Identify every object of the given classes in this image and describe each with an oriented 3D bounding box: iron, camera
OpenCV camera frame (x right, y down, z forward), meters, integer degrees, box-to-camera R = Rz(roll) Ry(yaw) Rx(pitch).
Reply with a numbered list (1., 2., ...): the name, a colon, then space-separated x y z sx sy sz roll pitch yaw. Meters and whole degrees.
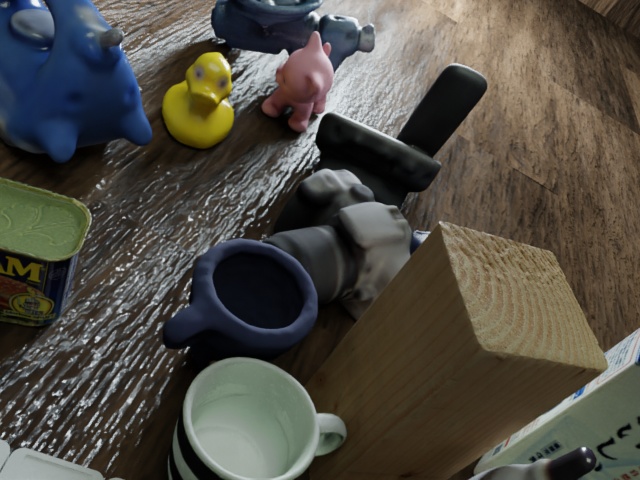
1. iron: -0.253 -0.192 0.512 0.258 0.141 0.119 47 42 16
2. camera: 0.005 0.002 0.518 0.137 0.100 0.143 -10 56 -39

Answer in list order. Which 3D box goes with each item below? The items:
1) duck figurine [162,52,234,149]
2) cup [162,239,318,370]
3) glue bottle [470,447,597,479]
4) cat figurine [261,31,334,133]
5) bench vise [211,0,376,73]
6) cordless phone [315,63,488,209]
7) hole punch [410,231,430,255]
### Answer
1. duck figurine: -0.121 -0.160 0.609 0.078 0.086 0.104 19 42 -16
2. cup: -0.068 0.065 0.412 0.118 0.095 0.091 -23 65 -45
3. glue bottle: 0.108 0.171 0.360 0.078 0.173 0.037 -24 65 -45
4. cat figurine: -0.014 -0.198 0.691 0.067 0.117 0.128 31 40 -3
5. bench vise: -0.015 -0.325 0.739 0.208 0.219 0.121 6 47 -28
6. cordless phone: 0.085 -0.134 0.641 0.148 0.185 0.094 21 41 -14
7. hole punch: 0.138 0.028 0.587 0.109 0.091 0.101 6 47 -29
